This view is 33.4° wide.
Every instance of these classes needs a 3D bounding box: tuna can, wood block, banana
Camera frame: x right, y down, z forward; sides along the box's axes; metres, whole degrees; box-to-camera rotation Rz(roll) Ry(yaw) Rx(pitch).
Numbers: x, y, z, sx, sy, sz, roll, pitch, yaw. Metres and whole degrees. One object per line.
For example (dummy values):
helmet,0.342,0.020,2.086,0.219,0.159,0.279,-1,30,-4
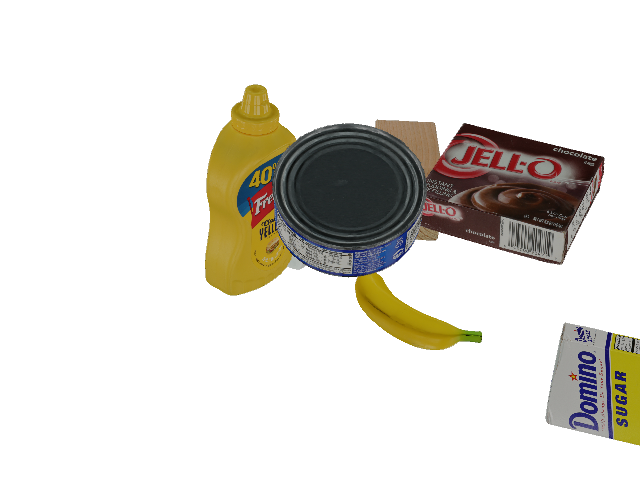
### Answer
tuna can,0.016,-0.022,0.602,0.086,0.086,0.034,0,-34,0
wood block,0.120,-0.089,1.503,0.091,0.090,0.206,3,29,0
banana,0.085,0.077,1.157,0.069,0.037,0.198,4,18,-37

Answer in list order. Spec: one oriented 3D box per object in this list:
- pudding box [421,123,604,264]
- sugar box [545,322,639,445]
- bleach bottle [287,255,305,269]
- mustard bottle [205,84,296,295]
pudding box,0.138,-0.036,0.775,0.114,0.039,0.090,18,49,21
sugar box,0.301,0.141,0.974,0.176,0.093,0.048,10,22,13
bleach bottle,0.028,-0.053,1.344,0.103,0.068,0.250,27,43,35
mustard bottle,-0.060,-0.049,0.945,0.058,0.192,0.096,29,43,30
